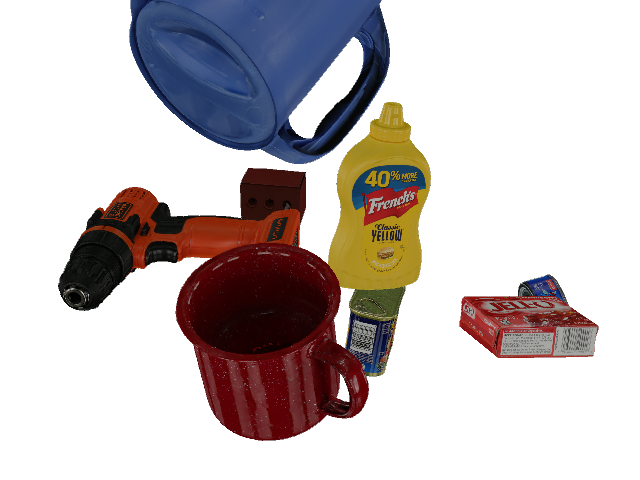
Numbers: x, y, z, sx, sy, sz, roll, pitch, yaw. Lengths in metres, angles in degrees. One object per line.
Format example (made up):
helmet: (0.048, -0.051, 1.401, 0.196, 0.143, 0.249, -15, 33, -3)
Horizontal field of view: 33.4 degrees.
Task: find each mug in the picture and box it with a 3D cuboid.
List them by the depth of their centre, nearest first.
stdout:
mug: (-0.021, 0.066, 0.617, 0.117, 0.081, 0.093, 22, 49, 28)

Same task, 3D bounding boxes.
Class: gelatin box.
gelatin box: (0.167, 0.068, 0.866, 0.089, 0.030, 0.073, 1, 15, -16)

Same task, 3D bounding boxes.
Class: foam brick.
foam brick: (-0.059, -0.056, 1.342, 0.078, 0.053, 0.051, 4, 28, 8)

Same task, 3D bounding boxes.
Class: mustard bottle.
mustard bottle: (0.063, -0.046, 1.086, 0.096, 0.192, 0.058, -2, 23, -17)

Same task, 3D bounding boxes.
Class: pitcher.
pitcher: (-0.014, -0.184, 0.815, 0.145, 0.242, 0.149, 23, -32, 28)

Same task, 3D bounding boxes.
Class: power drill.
power drill: (-0.117, 0.011, 0.924, 0.187, 0.057, 0.184, 7, 29, 5)

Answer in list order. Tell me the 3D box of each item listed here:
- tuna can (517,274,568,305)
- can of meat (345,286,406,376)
tuna can: (0.253, 0.084, 1.204, 0.033, 0.086, 0.086, -15, 1, -5)
can of meat: (0.063, 0.101, 1.273, 0.057, 0.084, 0.102, 12, 26, 8)
